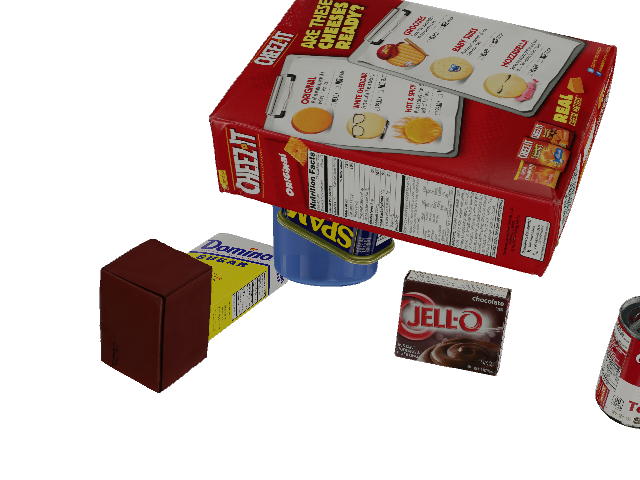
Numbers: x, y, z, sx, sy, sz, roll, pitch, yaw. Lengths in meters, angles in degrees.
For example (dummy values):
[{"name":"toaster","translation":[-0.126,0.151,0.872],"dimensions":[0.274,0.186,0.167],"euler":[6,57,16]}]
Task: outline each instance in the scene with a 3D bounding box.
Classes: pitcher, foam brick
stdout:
[{"name":"pitcher","translation":[0.021,-0.082,1.082],"dimensions":[0.149,0.243,0.144],"euler":[11,16,32]},{"name":"foam brick","translation":[-0.108,0.048,0.695],"dimensions":[0.053,0.078,0.051],"euler":[24,36,24]}]

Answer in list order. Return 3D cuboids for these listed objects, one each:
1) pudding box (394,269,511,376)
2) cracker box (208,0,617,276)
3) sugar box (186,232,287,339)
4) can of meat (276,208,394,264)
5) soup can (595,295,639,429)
[{"name":"pudding box","translation":[0.139,0.086,1.127],"dimensions":[0.113,0.090,0.039],"euler":[9,21,11]},{"name":"cracker box","translation":[0.062,-0.076,0.675],"dimensions":[0.214,0.072,0.164],"euler":[15,47,16]},{"name":"sugar box","translation":[-0.116,0.048,1.113],"dimensions":[0.093,0.048,0.176],"euler":[15,31,25]},{"name":"can of meat","translation":[0.017,-0.042,0.872],"dimensions":[0.102,0.084,0.057],"euler":[29,38,29]},{"name":"soup can","translation":[0.289,0.109,0.954],"dimensions":[0.068,0.102,0.068],"euler":[3,36,-3]}]
